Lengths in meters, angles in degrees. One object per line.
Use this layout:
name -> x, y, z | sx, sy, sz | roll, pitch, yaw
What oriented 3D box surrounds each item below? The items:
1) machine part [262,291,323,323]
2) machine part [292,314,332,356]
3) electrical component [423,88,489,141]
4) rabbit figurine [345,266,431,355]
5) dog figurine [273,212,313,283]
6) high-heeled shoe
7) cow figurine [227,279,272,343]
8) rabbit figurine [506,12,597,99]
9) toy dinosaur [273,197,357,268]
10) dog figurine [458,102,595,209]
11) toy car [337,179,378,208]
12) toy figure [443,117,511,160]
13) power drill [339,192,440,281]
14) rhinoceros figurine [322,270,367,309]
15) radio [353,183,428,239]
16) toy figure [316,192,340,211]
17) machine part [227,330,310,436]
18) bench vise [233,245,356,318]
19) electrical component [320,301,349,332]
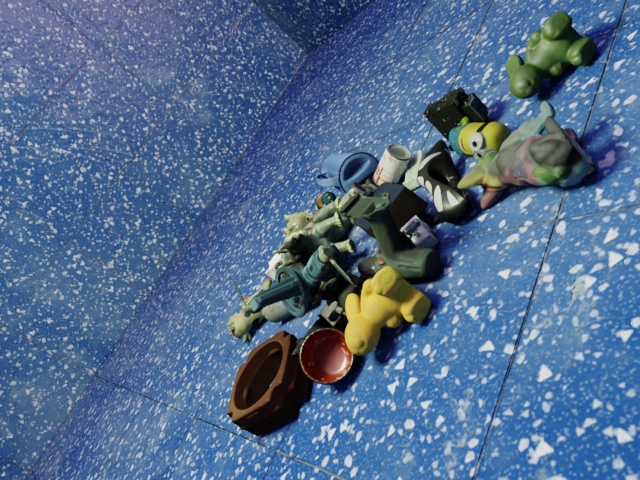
machine part -> -0.076, 0.157, 1.411 | 0.243, 0.079, 0.079 | -30, 30, 39
machine part -> -0.003, 0.219, 1.197 | 0.039, 0.084, 0.139 | 109, -172, -47
electrical component -> 0.331, -0.296, 1.278 | 0.134, 0.115, 0.058 | -12, 46, 60
rabbit figurine -> 0.102, 0.140, 1.041 | 0.173, 0.122, 0.162 | -56, 18, -8
dog figurine -> -0.069, 0.029, 1.535 | 0.172, 0.121, 0.190 | 103, -177, -54
high-heeled shoe -> 0.279, -0.142, 1.157 | 0.145, 0.086, 0.249 | 131, 150, -61
cow figurine -> -0.194, 0.213, 1.554 | 0.195, 0.085, 0.127 | -40, 18, 25
rabbit figurine -> 0.460, -0.377, 1.146 | 0.170, 0.121, 0.159 | -48, 16, 2
toy dinosaur -> -0.005, -0.011, 1.420 | 0.192, 0.131, 0.405 | -25, 12, 14
dog figurine -> 0.362, -0.126, 0.978 | 0.219, 0.108, 0.192 | -41, 26, 34
toy car -> 0.107, -0.113, 1.401 | 0.073, 0.056, 0.201 | -51, -11, 24
toy figure -> 0.345, -0.226, 1.191 | 0.089, 0.082, 0.180 | -52, 20, 4
power drill -> 0.121, 0.005, 1.101 | 0.086, 0.207, 0.232 | -41, 27, -30
rhinoceros figurine -> 0.057, 0.115, 1.241 | 0.112, 0.073, 0.190 | -62, 24, 2
radio -> 0.156, -0.062, 1.257 | 0.131, 0.073, 0.230 | -52, 9, 2
toy figure -> 0.019, -0.115, 1.625 | 0.064, 0.058, 0.154 | -59, 1, -9
machine part -> -0.109, 0.322, 1.213 | 0.201, 0.087, 0.201 | -38, 27, 31
bench vise -> -0.057, 0.101, 1.159 | 0.240, 0.129, 0.223 | -22, -11, -31
electrical component -> 0.046, 0.168, 1.143 | 0.045, 0.102, 0.078 | -48, 32, -2
